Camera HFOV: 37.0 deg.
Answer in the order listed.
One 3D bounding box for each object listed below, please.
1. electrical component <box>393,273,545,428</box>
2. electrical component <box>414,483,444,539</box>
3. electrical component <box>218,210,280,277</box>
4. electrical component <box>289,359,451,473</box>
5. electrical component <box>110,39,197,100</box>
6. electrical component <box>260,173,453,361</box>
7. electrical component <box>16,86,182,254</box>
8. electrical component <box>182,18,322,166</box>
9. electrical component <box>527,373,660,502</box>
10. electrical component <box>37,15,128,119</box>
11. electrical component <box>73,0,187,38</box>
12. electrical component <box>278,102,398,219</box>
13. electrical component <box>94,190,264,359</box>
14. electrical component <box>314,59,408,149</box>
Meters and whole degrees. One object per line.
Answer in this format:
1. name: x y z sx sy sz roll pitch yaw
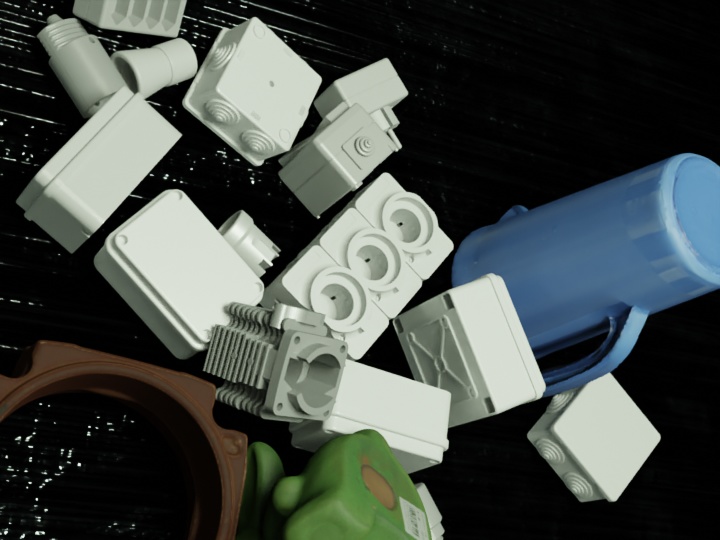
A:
1. electrical component: 0.089 0.071 0.906 0.056 0.109 0.108 -18 83 -29
2. electrical component: 0.049 0.211 0.877 0.040 0.040 0.078 -26 87 -32
3. electrical component: -0.093 -0.019 0.878 0.046 0.040 0.040 43 59 -17
4. electrical component: 0.008 0.120 0.864 0.113 0.078 0.057 19 63 -22
5. electrical component: -0.168 -0.166 0.886 0.065 0.044 0.044 -29 89 -37
6. electrical component: 0.000 0.000 0.908 0.089 0.062 0.150 47 58 -7
7. electrical component: -0.199 -0.077 0.817 0.057 0.078 0.113 43 59 -13
8. electrical component: -0.088 -0.151 0.906 0.100 0.048 0.099 39 58 -30
9. electrical component: 0.212 0.151 0.980 0.099 0.048 0.100 50 58 -5
10. electrical component: -0.223 -0.166 0.853 0.043 0.043 0.081 -33 91 -32
11. electrical component: -0.198 -0.227 0.878 0.083 0.076 0.047 -7 121 -53
12. electrical component: -0.019 -0.097 0.909 0.061 0.096 0.061 48 59 -6
13. electrical component: -0.139 0.003 0.834 0.113 0.057 0.078 49 58 -6
14. electrical component: 0.010 -0.138 0.968 0.066 0.047 0.076 -30 89 -32
